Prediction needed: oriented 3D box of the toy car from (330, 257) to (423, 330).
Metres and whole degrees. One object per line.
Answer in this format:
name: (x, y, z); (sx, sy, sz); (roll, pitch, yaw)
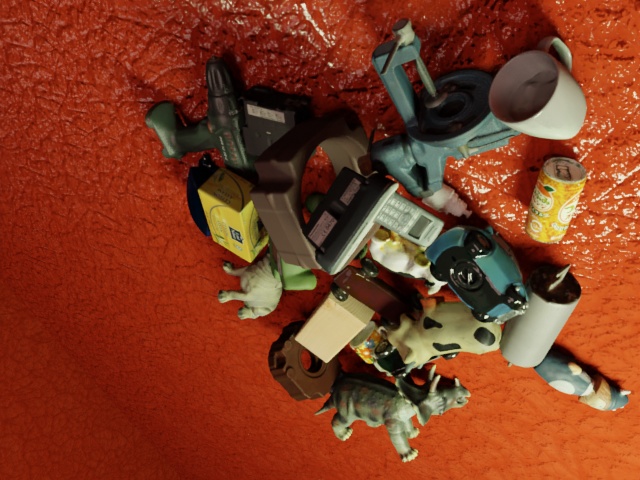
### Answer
toy car: (0.105, 0.097, 0.961); (0.202, 0.053, 0.089); (34, 119, -29)

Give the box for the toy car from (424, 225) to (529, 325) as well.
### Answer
toy car: (0.247, 0.039, 0.801); (0.162, 0.103, 0.109); (48, 140, 6)

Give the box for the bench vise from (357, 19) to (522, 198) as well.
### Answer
bench vise: (0.124, -0.162, 0.672); (0.224, 0.129, 0.240); (-5, 144, 33)

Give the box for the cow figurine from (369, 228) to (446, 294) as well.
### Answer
cow figurine: (0.161, 0.038, 0.899); (0.167, 0.068, 0.098); (32, 147, 15)

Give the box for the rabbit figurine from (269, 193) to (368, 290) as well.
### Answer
rabbit figurine: (-0.002, -0.003, 0.947); (0.121, 0.170, 0.159); (-167, 69, -72)

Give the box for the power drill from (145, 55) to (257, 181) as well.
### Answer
power drill: (-0.208, -0.211, 0.953); (0.208, 0.086, 0.231); (3, 132, 27)

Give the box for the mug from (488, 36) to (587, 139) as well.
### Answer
mug: (0.256, -0.164, 0.608); (0.107, 0.109, 0.081); (18, 175, -41)

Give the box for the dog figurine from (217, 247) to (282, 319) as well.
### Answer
dog figurine: (-0.098, 0.093, 1.151); (0.191, 0.121, 0.172); (-18, 151, 28)

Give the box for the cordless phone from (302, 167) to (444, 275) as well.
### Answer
cordless phone: (0.082, -0.007, 0.740); (0.184, 0.146, 0.089); (24, -165, -41)

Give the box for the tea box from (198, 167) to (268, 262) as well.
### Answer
tea box: (-0.154, -0.043, 0.986); (0.098, 0.068, 0.169); (29, 152, 19)

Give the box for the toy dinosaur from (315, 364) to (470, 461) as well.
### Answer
toy dinosaur: (0.113, 0.350, 1.176); (0.405, 0.131, 0.192); (-4, 104, 37)

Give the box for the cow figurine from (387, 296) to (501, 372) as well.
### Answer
cow figurine: (0.207, 0.158, 0.910); (0.195, 0.085, 0.127); (-6, 82, 30)

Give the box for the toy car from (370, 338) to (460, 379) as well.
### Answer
toy car: (0.186, 0.203, 1.021); (0.202, 0.056, 0.073); (-31, 105, 33)

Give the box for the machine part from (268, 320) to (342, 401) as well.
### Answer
machine part: (-0.028, 0.265, 1.196); (0.056, 0.179, 0.179); (-24, 110, 45)

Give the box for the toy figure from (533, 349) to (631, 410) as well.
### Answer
toy figure: (0.432, 0.237, 0.887); (0.154, 0.058, 0.064); (31, 179, 8)

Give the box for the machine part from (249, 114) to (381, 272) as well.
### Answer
machine part: (0.002, -0.070, 0.812); (0.087, 0.201, 0.200); (5, 131, 41)

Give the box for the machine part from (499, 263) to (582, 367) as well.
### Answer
machine part: (0.336, 0.121, 0.833); (0.079, 0.079, 0.243); (23, 138, 20)

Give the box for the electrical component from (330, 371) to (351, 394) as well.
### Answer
electrical component: (0.054, 0.353, 1.310); (0.075, 0.048, 0.119); (-22, 114, 47)

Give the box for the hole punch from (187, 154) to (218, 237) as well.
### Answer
hole punch: (-0.227, -0.083, 1.079); (0.116, 0.092, 0.142); (36, 145, 10)

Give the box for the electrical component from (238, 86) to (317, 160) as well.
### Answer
electrical component: (-0.068, -0.176, 0.882); (0.115, 0.058, 0.134); (22, 139, 24)
